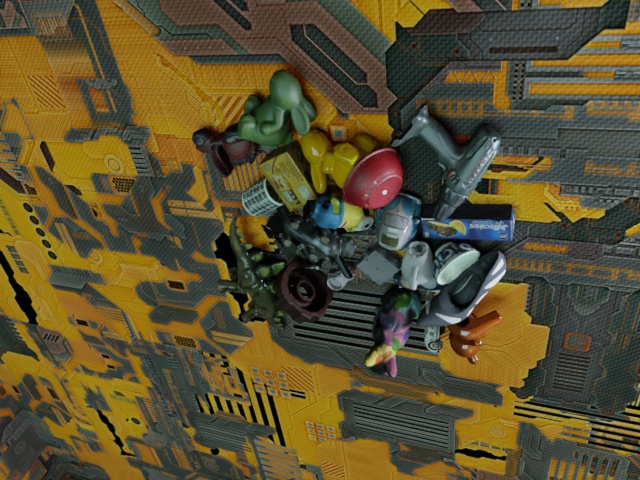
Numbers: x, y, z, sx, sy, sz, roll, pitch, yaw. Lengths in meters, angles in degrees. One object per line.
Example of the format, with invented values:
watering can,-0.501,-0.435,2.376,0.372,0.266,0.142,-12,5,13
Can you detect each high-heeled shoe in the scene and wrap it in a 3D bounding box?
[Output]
high-heeled shoe,0.335,0.118,1.274,0.086,0.249,0.145,52,168,31

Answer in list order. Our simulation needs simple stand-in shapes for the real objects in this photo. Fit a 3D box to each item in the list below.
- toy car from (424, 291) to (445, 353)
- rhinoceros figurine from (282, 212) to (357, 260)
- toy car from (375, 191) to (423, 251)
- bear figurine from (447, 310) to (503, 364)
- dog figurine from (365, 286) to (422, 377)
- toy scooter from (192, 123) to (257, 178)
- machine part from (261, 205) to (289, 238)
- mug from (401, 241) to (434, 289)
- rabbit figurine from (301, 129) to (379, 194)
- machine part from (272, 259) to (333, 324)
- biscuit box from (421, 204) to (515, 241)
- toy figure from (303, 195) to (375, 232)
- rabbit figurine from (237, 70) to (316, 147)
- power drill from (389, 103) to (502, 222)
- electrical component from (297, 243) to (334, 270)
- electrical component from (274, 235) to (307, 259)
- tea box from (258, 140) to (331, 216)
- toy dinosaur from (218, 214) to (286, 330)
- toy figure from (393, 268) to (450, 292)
toy car,0.305,0.215,1.435,0.056,0.073,0.201,5,127,16
rhinoceros figurine,-0.003,-0.004,1.320,0.190,0.112,0.073,22,114,-2
toy car,0.176,-0.031,1.283,0.109,0.103,0.161,19,129,11
bear figurine,0.396,0.235,1.398,0.132,0.120,0.195,-38,142,-2
dog figurine,0.188,0.250,1.419,0.108,0.219,0.191,24,133,1
toy scooter,-0.225,-0.217,1.337,0.184,0.075,0.135,-1,124,29
machine part,-0.102,-0.043,1.418,0.139,0.039,0.084,-27,93,51
mug,0.232,0.058,1.303,0.081,0.109,0.107,15,150,21
rabbit figurine,0.031,-0.189,1.238,0.173,0.122,0.162,32,143,17
machine part,-0.048,0.142,1.476,0.179,0.179,0.056,44,132,-12
biscuit box,0.337,-0.041,1.229,0.203,0.063,0.059,2,127,23
toy figure,0.049,-0.068,1.279,0.180,0.089,0.082,7,177,-22
rabbit figurine,-0.089,-0.287,1.190,0.159,0.121,0.170,28,135,-7
power drill,0.250,-0.171,1.140,0.207,0.086,0.232,39,121,1
electrical component,-0.017,0.036,1.459,0.078,0.045,0.102,-10,121,31
electrical component,-0.081,0.024,1.494,0.094,0.021,0.063,42,131,-12
tea box,-0.060,-0.147,1.321,0.098,0.068,0.169,-17,117,32
toy dinosaur,-0.186,0.115,1.564,0.199,0.105,0.470,-10,130,21
toy figure,0.257,0.099,1.379,0.155,0.064,0.057,-2,166,25
